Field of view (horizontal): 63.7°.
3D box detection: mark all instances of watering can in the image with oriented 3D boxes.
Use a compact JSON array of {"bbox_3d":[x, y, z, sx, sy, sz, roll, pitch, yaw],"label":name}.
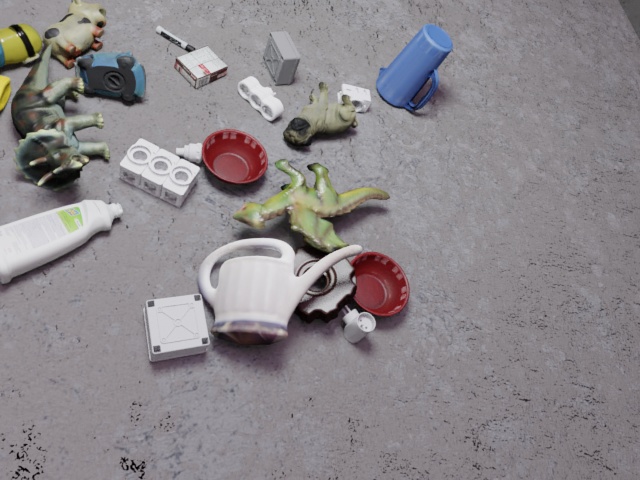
[{"bbox_3d":[-0.090,0.099,1.038,0.347,0.102,0.228,-2,66,13],"label":"watering can"}]

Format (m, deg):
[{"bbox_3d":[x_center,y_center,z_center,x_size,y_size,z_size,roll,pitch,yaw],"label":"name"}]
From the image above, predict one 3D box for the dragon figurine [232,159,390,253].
[{"bbox_3d":[0.004,-0.060,1.199,0.410,0.119,0.249,6,49,-17],"label":"dragon figurine"}]
